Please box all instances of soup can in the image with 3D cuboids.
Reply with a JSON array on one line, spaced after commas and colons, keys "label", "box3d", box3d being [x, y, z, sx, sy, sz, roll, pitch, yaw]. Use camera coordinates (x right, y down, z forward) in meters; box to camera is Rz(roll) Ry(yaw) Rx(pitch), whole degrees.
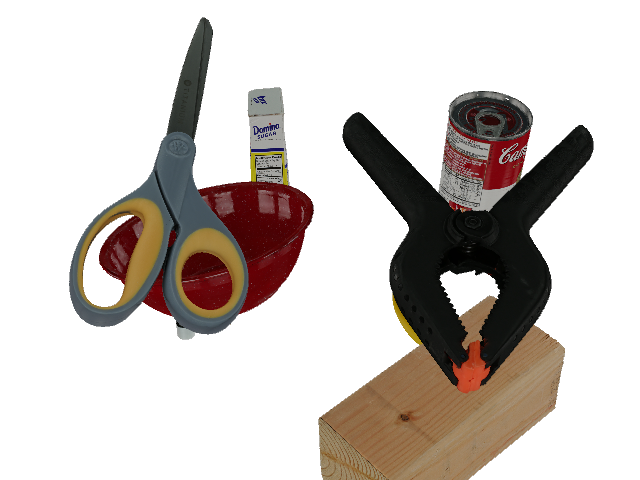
[{"label": "soup can", "box3d": [0.134, -0.063, 0.888, 0.068, 0.102, 0.068, 2, 40, -2]}]

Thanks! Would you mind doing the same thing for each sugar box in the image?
[{"label": "sugar box", "box3d": [-0.059, -0.079, 1.236, 0.048, 0.176, 0.093, -6, 26, -1]}]

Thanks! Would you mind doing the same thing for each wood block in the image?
[{"label": "wood block", "box3d": [0.105, 0.148, 0.921, 0.205, 0.090, 0.091, -31, 49, -27]}]

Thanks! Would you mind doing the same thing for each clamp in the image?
[{"label": "clamp", "box3d": [0.081, -0.005, 0.655, 0.164, 0.210, 0.036, 8, -39, 8]}]

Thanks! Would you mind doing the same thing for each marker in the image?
[{"label": "marker", "box3d": [-0.144, 0.048, 1.100, 0.020, 0.121, 0.020, -2, 30, 1]}]

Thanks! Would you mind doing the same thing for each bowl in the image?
[{"label": "bowl", "box3d": [-0.078, 0.014, 0.794, 0.162, 0.055, 0.162, -11, 25, 5]}]

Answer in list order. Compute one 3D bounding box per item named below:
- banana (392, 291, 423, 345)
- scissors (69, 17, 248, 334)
[{"label": "banana", "box3d": [0.119, 0.084, 1.213, 0.069, 0.037, 0.198, 5, 24, -24]}, {"label": "scissors", "box3d": [-0.061, -0.032, 0.563, 0.096, 0.201, 0.016, 26, -33, -1]}]
